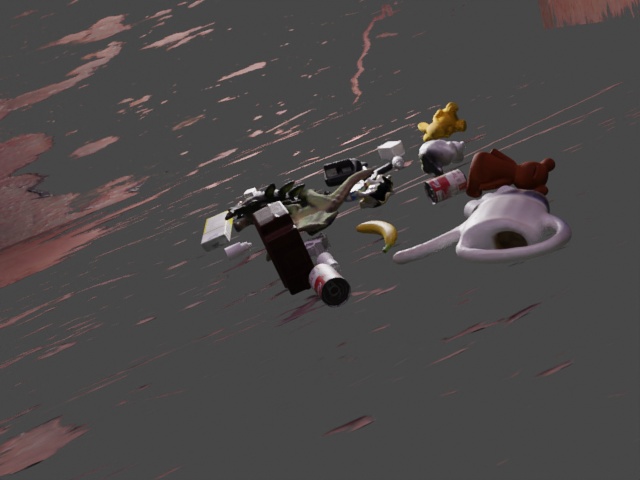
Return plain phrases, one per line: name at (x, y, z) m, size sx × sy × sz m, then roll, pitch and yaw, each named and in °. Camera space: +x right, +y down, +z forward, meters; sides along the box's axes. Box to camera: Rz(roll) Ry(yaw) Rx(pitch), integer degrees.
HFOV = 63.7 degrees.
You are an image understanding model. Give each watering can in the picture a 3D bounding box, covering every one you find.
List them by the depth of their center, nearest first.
watering can at (0.338, -0.017, 1.073) m, size 0.346 × 0.102 × 0.228 m, roll -5°, pitch 25°, yaw 35°

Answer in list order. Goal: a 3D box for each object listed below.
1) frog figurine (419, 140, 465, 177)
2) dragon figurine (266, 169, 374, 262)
frog figurine at (0.403, -0.285, 1.658) m, size 0.161 × 0.122 × 0.137 m, roll -39°, pitch 4°, yaw -13°
dragon figurine at (0.005, -0.075, 1.491) m, size 0.409 × 0.120 × 0.246 m, roll -34°, pitch 22°, yaw 4°
